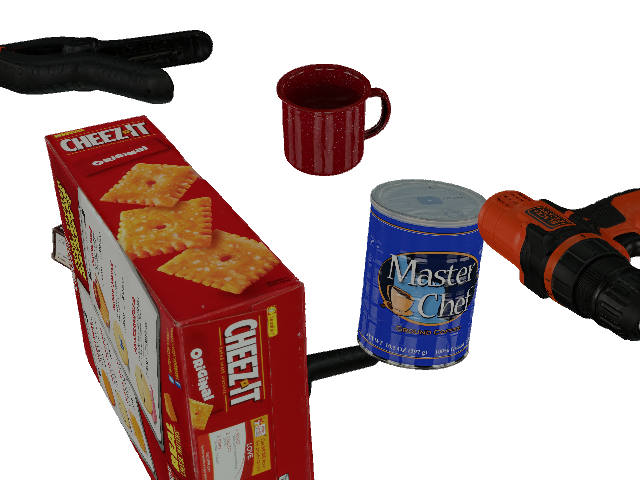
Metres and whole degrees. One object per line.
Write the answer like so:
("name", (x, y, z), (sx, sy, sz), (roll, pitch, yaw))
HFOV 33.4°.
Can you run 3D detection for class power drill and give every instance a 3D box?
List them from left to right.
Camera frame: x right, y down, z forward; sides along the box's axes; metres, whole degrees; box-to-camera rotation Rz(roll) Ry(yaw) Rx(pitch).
("power drill", (0.228, 0.000, 0.739), (0.187, 0.057, 0.185), (-12, 29, -20))

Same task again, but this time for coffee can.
("coffee can", (0.089, 0.028, 0.942), (0.103, 0.140, 0.103), (4, 22, -2))

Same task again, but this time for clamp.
("clamp", (-0.166, -0.134, 0.799), (0.172, 0.039, 0.120), (8, 22, 16))
("clamp", (-0.033, 0.138, 1.126), (0.165, 0.036, 0.209), (12, 26, 13))

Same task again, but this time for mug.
("mug", (0.015, -0.121, 1.069), (0.117, 0.081, 0.093), (-13, 40, -15))

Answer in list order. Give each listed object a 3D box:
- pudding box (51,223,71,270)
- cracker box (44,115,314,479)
("pudding box", (-0.168, 0.009, 0.952), (0.114, 0.039, 0.089), (25, 33, 22))
("cracker box", (-0.079, 0.047, 0.586), (0.072, 0.164, 0.214), (-16, 34, -22))
